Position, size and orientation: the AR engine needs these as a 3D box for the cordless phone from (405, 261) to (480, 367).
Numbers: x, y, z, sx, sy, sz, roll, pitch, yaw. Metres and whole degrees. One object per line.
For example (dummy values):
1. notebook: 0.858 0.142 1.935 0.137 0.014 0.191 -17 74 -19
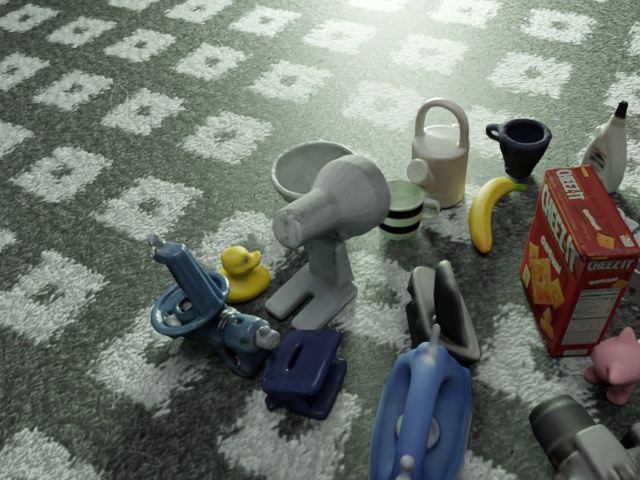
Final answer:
1. cordless phone: 0.168 0.074 0.779 0.094 0.185 0.147 -9 45 -1

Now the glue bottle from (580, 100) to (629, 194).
1. glue bottle: 0.496 -0.164 0.981 0.037 0.173 0.078 -22 47 -14

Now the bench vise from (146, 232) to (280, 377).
1. bench vise: -0.148 0.079 0.789 0.207 0.220 0.121 5 47 12

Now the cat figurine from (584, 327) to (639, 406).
1. cat figurine: 0.393 0.149 0.726 0.128 0.118 0.067 -24 48 -16

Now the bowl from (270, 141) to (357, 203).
1. bowl: -0.006 -0.105 1.054 0.167 0.075 0.167 -3 46 4

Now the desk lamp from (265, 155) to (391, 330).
1. desk lamp: 0.008 0.003 0.848 0.117 0.214 0.204 28 55 30

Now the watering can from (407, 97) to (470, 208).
1. watering can: 0.207 -0.152 0.989 0.100 0.194 0.173 5 47 12

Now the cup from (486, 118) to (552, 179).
1. cup: 0.357 -0.165 1.054 0.117 0.095 0.092 21 52 25

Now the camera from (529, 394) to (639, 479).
1. camera: 0.319 0.240 0.659 0.143 0.101 0.136 -17 46 -9

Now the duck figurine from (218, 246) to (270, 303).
1. duck figurine: -0.135 0.048 0.911 0.104 0.086 0.077 -15 46 -7

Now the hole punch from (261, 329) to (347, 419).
1. hole punch: -0.024 0.173 0.772 0.101 0.091 0.109 12 48 18

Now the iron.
1. iron: 0.113 0.229 0.665 0.118 0.142 0.258 9 48 16
